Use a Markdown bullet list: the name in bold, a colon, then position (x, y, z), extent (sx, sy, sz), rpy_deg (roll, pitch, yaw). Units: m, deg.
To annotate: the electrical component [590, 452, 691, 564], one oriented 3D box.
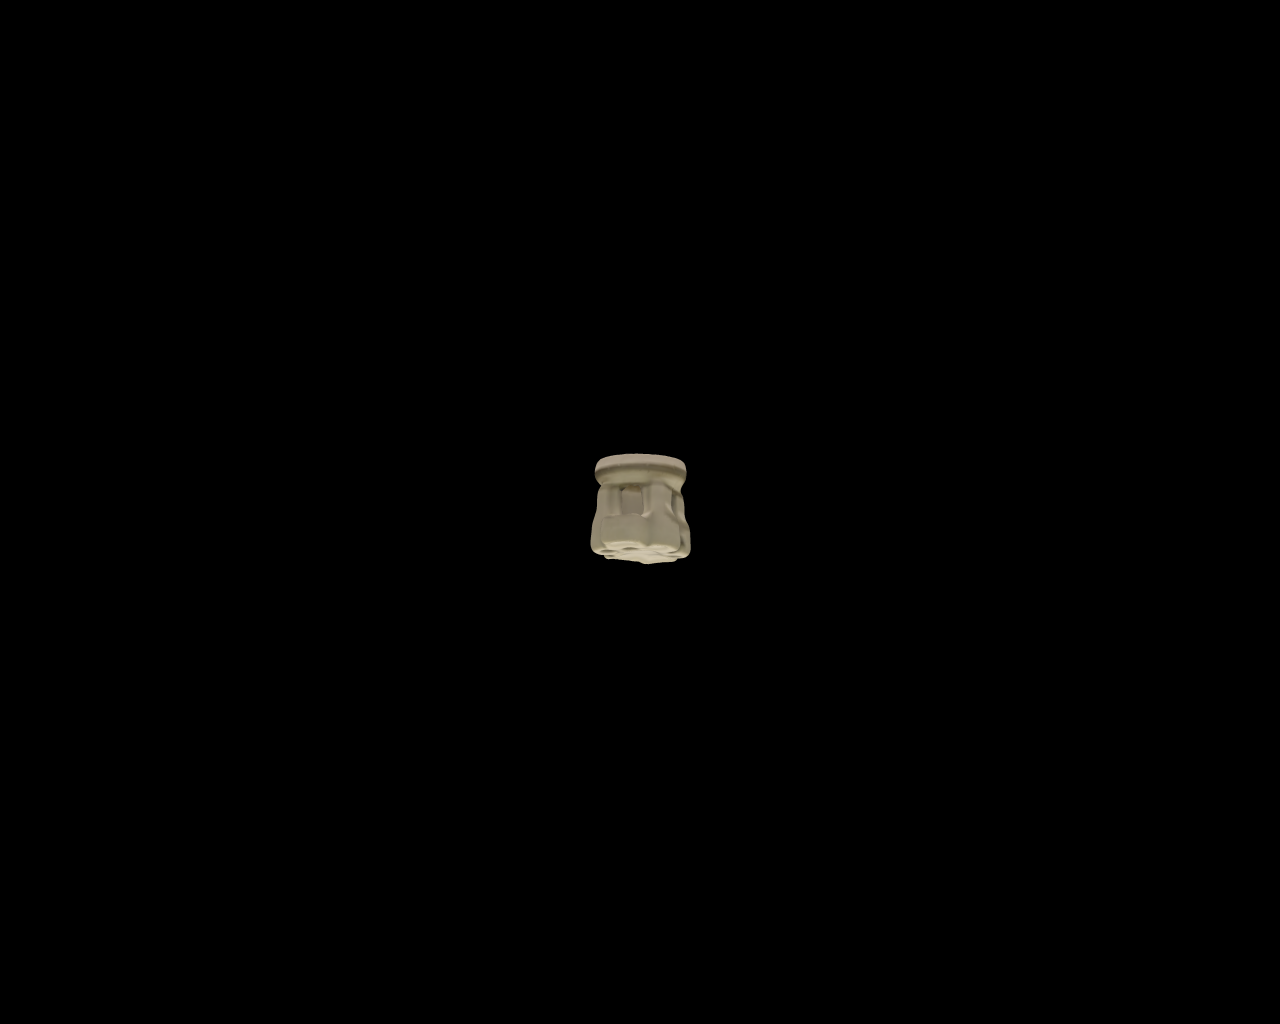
- **electrical component**: position (0.001, -0.003, 0.650), extent (0.058, 0.057, 0.078), rpy_deg (-4, -12, 19)
